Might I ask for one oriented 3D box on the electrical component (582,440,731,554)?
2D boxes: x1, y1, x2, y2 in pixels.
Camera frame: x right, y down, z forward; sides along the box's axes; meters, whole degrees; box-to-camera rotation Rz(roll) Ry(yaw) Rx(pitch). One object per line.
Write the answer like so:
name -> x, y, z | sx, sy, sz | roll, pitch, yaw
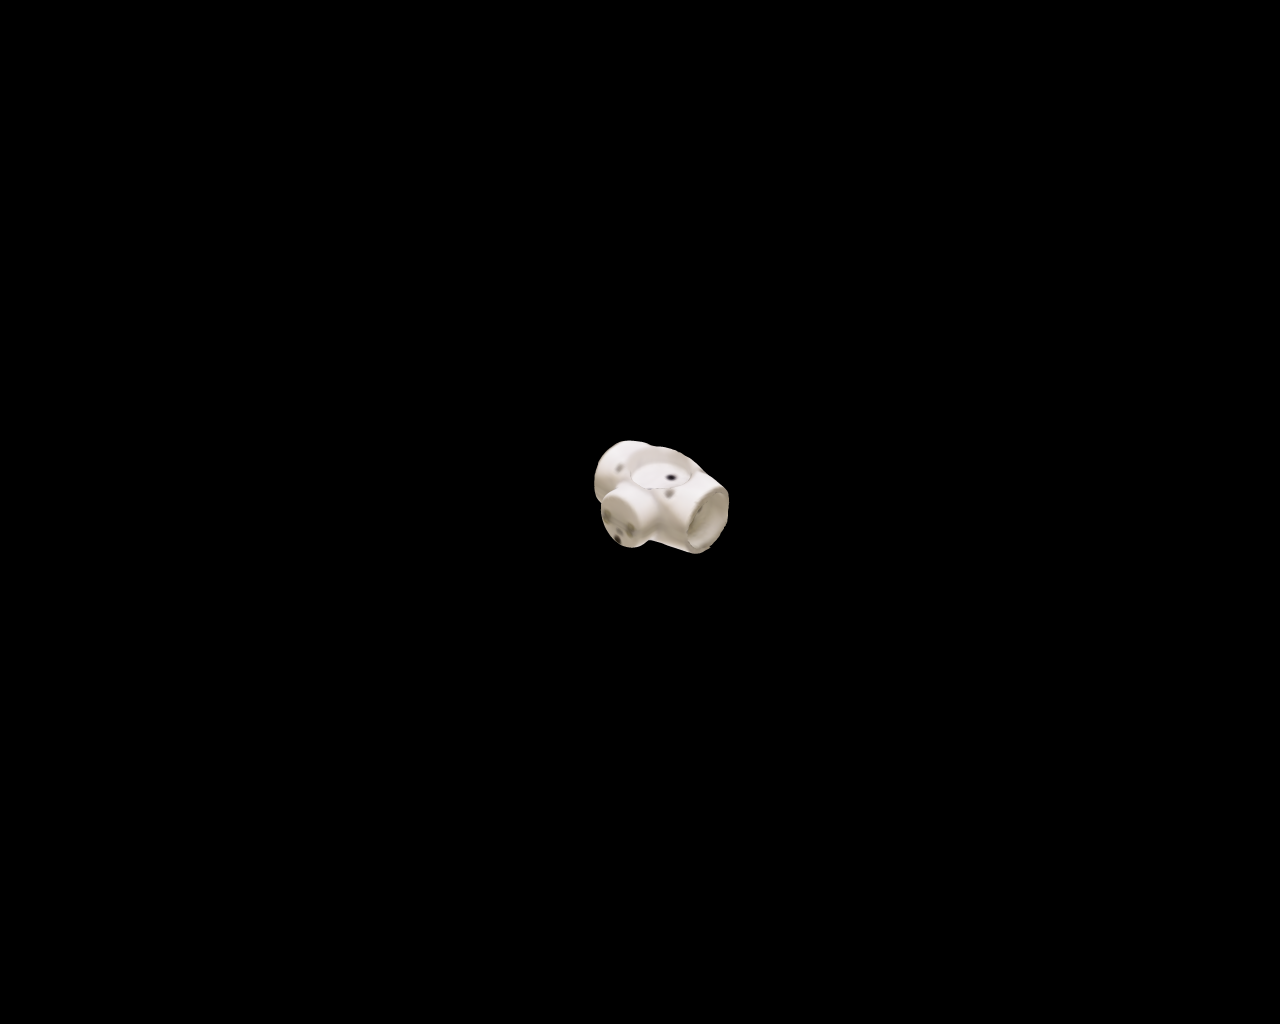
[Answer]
electrical component -> 0.001, -0.003, 0.650 | 0.077, 0.044, 0.079 | 30, 46, 33
